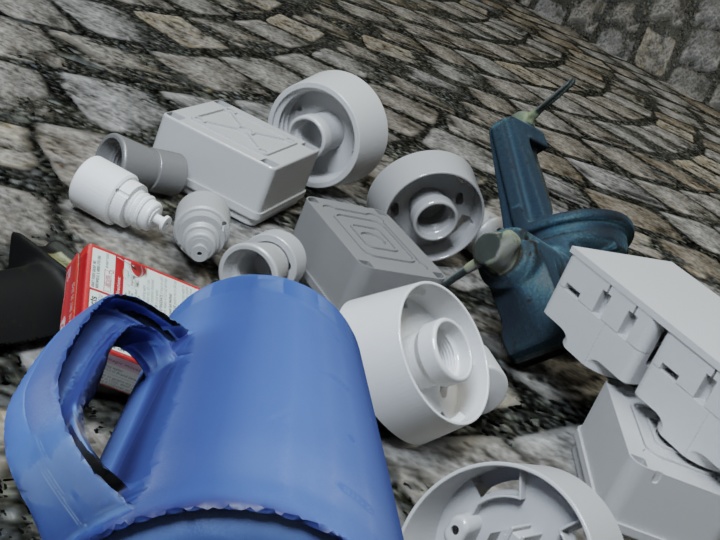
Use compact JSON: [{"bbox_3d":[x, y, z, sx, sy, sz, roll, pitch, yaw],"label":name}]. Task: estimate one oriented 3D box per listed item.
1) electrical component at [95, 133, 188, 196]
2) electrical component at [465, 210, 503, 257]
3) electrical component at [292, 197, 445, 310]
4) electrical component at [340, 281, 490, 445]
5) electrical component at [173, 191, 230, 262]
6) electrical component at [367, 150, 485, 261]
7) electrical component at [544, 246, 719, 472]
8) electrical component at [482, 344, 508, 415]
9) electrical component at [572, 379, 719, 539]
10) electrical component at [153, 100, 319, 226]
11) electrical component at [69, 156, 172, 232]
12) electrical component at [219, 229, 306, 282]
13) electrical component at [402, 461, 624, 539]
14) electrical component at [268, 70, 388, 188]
[{"bbox_3d":[-0.167,-0.079,0.835,0.065,0.044,0.044,8,25,-45],"label":"electrical component"},{"bbox_3d":[0.112,-0.037,1.012,0.048,0.048,0.062,7,20,-36],"label":"electrical component"},{"bbox_3d":[0.000,0.000,0.792,0.078,0.057,0.113,9,25,-32],"label":"electrical component"},{"bbox_3d":[0.032,0.056,0.657,0.099,0.064,0.099,29,49,-41],"label":"electrical component"},{"bbox_3d":[-0.113,-0.027,0.766,0.040,0.040,0.078,18,22,-14],"label":"electrical component"},{"bbox_3d":[0.058,-0.057,0.938,0.099,0.099,0.064,14,29,-22],"label":"electrical component"},{"bbox_3d":[0.218,0.061,0.701,0.105,0.060,0.186,7,26,-35],"label":"electrical component"},{"bbox_3d":[0.071,0.065,0.732,0.040,0.040,0.078,14,23,-22],"label":"electrical component"},{"bbox_3d":[0.182,0.127,0.675,0.078,0.057,0.113,21,21,-4],"label":"electrical component"},{"bbox_3d":[-0.105,-0.093,0.908,0.109,0.056,0.109,27,22,10],"label":"electrical component"},{"bbox_3d":[-0.169,-0.050,0.763,0.078,0.040,0.040,28,22,12],"label":"electrical component"},{"bbox_3d":[-0.066,-0.003,0.748,0.045,0.045,0.055,28,21,12],"label":"electrical component"},{"bbox_3d":[0.069,0.137,0.489,0.064,0.099,0.099,7,26,-50],"label":"electrical component"},{"bbox_3d":[-0.035,-0.127,0.998,0.108,0.108,0.060,30,28,18],"label":"electrical component"}]
